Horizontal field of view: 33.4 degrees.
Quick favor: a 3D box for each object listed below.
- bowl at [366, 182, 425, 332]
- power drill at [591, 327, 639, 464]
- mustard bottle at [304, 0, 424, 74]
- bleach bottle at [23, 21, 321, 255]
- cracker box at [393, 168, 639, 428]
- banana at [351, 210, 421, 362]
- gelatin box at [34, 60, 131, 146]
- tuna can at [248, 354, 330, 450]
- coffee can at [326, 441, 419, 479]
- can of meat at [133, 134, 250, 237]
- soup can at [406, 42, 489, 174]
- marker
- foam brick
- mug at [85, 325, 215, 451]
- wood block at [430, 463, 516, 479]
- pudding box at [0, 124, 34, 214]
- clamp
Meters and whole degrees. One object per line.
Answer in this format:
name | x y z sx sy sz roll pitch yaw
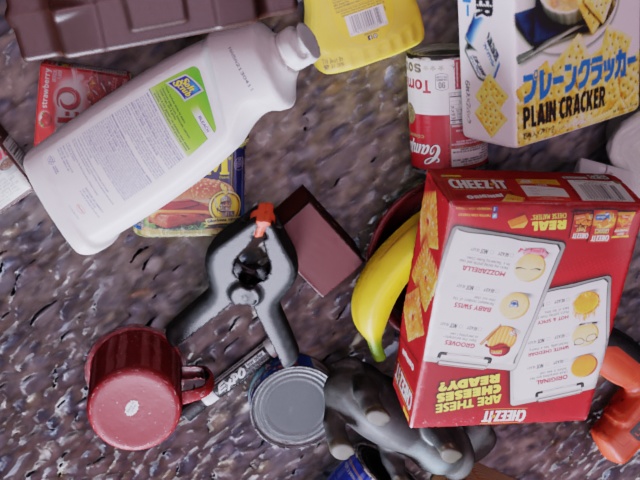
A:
bowl | 0.116 0.012 0.962 0.162 0.055 0.162 -2 108 -7
power drill | 0.243 0.127 1.012 0.184 0.057 0.187 -46 110 1
mustard bottle | 0.015 -0.238 0.861 0.096 0.058 0.191 -19 111 -3
bleach bottle | -0.105 -0.084 0.808 0.251 0.068 0.102 -26 101 26
cracker box | 0.157 0.049 0.885 0.164 0.072 0.214 0 119 -12
banana | 0.087 0.013 0.911 0.069 0.037 0.198 34 102 -34
gelatin box | -0.199 -0.100 0.890 0.073 0.030 0.089 7 107 -10
tuna can | -0.024 0.150 0.999 0.086 0.034 0.086 -3 109 -8
coffee can | 0.030 0.278 1.014 0.102 0.103 0.140 36 100 -18
can of meat | -0.112 -0.051 0.907 0.102 0.057 0.084 -1 111 -8
soup can | 0.109 -0.113 0.913 0.068 0.068 0.102 -7 109 -6
marker | -0.083 0.129 0.991 0.121 0.020 0.020 -38 110 5
foam brick | -0.006 0.001 0.942 0.051 0.053 0.078 -41 110 6
mug | -0.152 0.133 0.949 0.117 0.081 0.093 -3 109 -8
wood block | 0.120 0.327 1.051 0.090 0.091 0.206 26 103 -16
pudding box | -0.301 -0.065 0.883 0.090 0.039 0.113 -34 107 7
clamp | -0.073 0.042 0.918 0.120 0.039 0.171 1 126 -6
